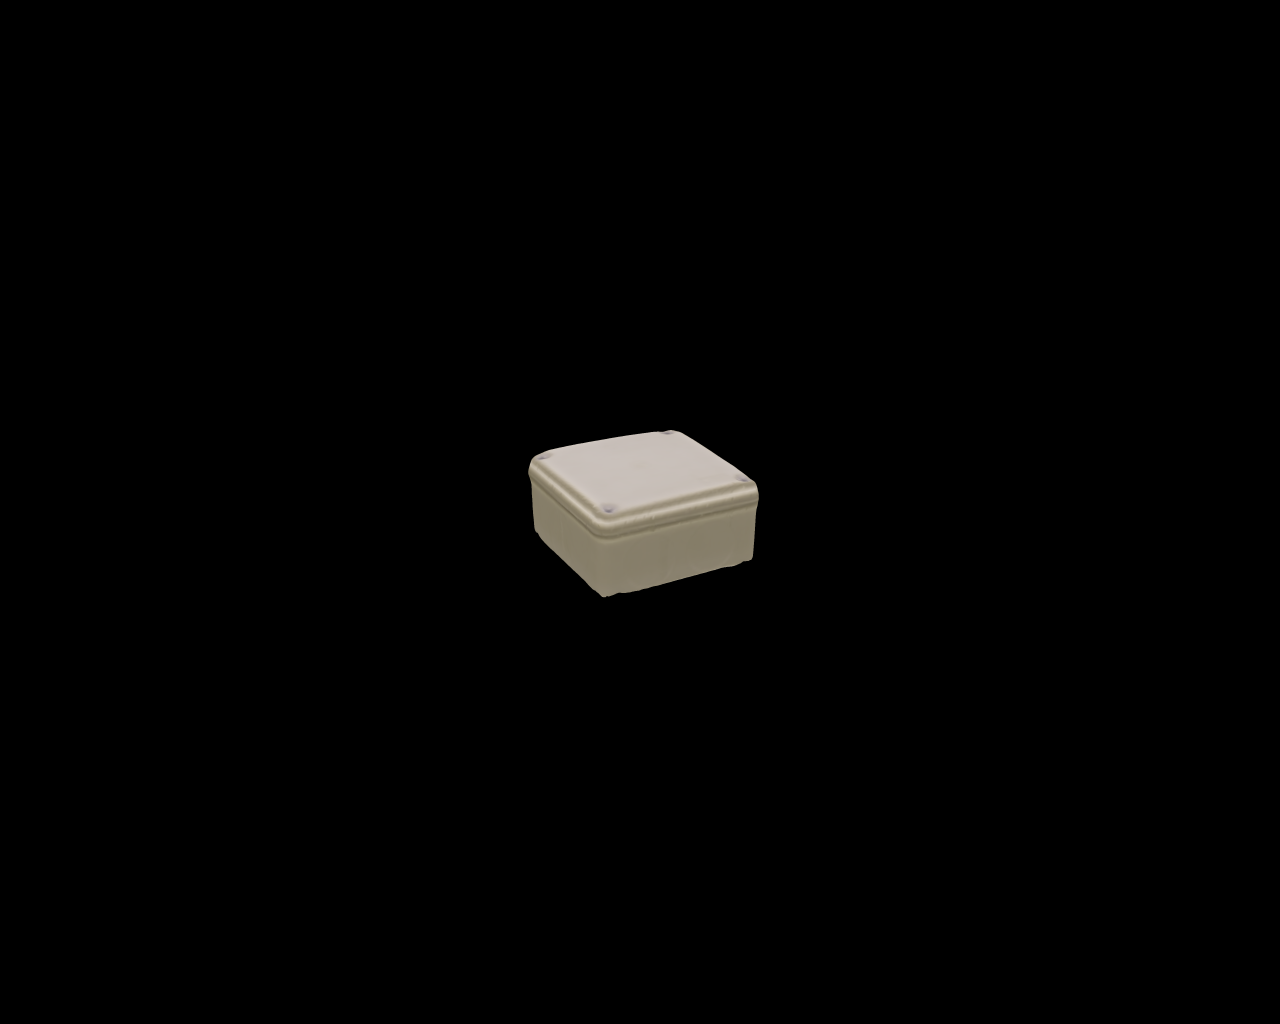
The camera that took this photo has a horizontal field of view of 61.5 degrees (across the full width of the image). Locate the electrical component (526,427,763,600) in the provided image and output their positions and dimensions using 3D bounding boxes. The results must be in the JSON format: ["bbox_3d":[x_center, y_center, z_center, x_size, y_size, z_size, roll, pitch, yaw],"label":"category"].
[{"bbox_3d":[0.001,-0.003,0.650,0.109,0.056,0.109,-12,27,-25],"label":"electrical component"}]
